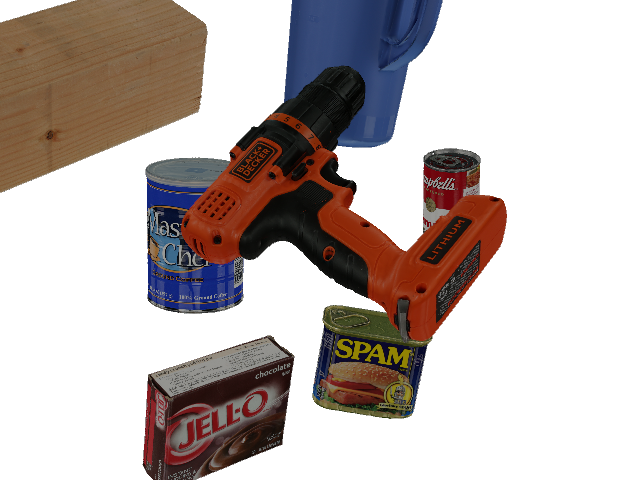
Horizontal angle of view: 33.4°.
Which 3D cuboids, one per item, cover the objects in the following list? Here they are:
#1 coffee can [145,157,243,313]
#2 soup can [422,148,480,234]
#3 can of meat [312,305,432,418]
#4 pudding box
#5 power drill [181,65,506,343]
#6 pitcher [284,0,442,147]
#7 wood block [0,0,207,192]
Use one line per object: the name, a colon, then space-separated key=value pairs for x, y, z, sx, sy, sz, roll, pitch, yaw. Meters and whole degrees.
coffee can: x=-0.130 y=-0.007 z=1.112 sx=0.103 sy=0.140 sz=0.103 roll=2 pitch=17 yaw=-1
soup can: x=0.157 y=-0.052 z=1.287 sx=0.068 sy=0.102 sz=0.068 roll=-2 pitch=27 yaw=1
can of meat: x=0.046 y=0.114 z=0.995 sx=0.102 sy=0.084 sz=0.057 roll=10 pitch=19 yaw=0
pudding box: x=-0.078 y=0.130 z=0.811 sx=0.113 sy=0.090 sz=0.039 roll=-17 pitch=40 yaw=-36
power drill: x=0.026 y=-0.029 z=0.719 sx=0.188 sy=0.184 sz=0.057 roll=27 pitch=-26 yaw=26
pitcher: x=0.039 y=-0.211 z=0.986 sx=0.145 sy=0.243 sz=0.149 roll=9 pitch=16 yaw=3
wood block: x=-0.199 y=-0.127 z=0.855 sx=0.090 sy=0.091 sz=0.205 roll=37 pitch=46 yaw=27
